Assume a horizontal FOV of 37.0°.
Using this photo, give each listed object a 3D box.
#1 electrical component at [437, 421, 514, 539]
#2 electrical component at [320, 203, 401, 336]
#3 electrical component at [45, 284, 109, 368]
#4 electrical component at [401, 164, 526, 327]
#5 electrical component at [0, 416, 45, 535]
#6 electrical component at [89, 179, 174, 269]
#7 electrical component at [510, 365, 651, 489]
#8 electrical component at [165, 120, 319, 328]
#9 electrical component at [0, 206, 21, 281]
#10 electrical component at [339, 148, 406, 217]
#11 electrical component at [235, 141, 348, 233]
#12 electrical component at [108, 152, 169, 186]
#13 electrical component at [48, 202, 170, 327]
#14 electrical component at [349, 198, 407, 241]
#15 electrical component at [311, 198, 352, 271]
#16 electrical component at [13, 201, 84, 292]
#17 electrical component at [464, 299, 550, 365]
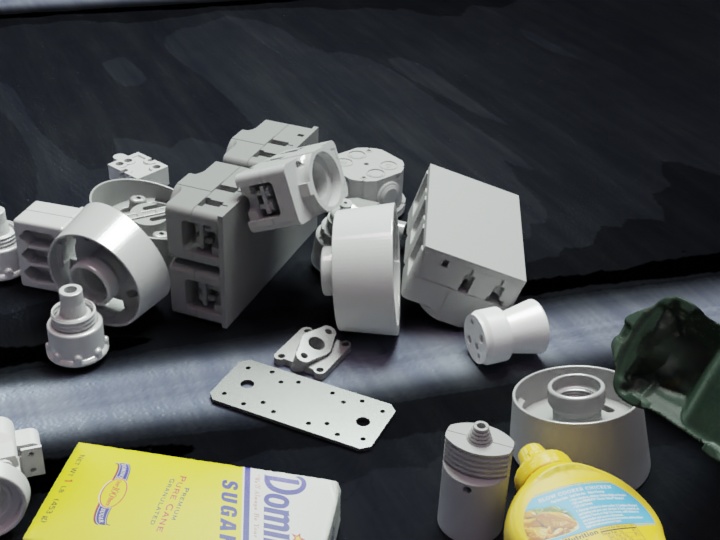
[{"bbox_3d":[0.074,0.131,0.688,0.043,0.081,0.043,2,32,-1],"label":"electrical component"},{"bbox_3d":[0.000,0.000,0.875,0.060,0.108,0.108,-1,32,5],"label":"electrical component"},{"bbox_3d":[-0.221,0.041,0.832,0.048,0.062,0.048,2,32,-1],"label":"electrical component"},{"bbox_3d":[0.089,-0.020,0.937,0.089,0.061,0.150,19,31,-6],"label":"electrical component"},{"bbox_3d":[-0.242,0.134,0.687,0.078,0.058,0.057,-9,31,-18],"label":"electrical component"},{"bbox_3d":[-0.189,-0.039,0.958,0.099,0.064,0.099,5,38,-4],"label":"electrical component"},{"bbox_3d":[0.156,0.111,0.765,0.099,0.064,0.099,-5,20,2],"label":"electrical component"},{"bbox_3d":[-0.102,-0.047,0.941,0.060,0.105,0.186,13,33,17],"label":"electrical component"},{"bbox_3d":[-0.313,-0.025,0.932,0.048,0.062,0.048,1,32,-1],"label":"electrical component"},{"bbox_3d":[0.005,-0.082,1.054,0.080,0.051,0.080,2,32,-1],"label":"electrical component"},{"bbox_3d":[-0.050,-0.069,0.877,0.056,0.050,0.089,-9,15,29],"label":"electrical component"},{"bbox_3d":[-0.210,-0.075,1.026,0.066,0.055,0.048,25,39,33],"label":"electrical component"},{"bbox_3d":[-0.203,-0.005,0.877,0.099,0.099,0.064,15,40,20],"label":"electrical component"},{"bbox_3d":[0.013,-0.042,0.999,0.062,0.043,0.043,12,33,14],"label":"electrical component"},{"bbox_3d":[-0.019,-0.030,0.951,0.040,0.078,0.040,7,43,-7],"label":"electrical component"},{"bbox_3d":[-0.259,-0.029,0.939,0.047,0.065,0.076,10,32,12],"label":"electrical component"},{"bbox_3d":[0.117,0.050,0.856,0.055,0.045,0.045,-10,34,-18],"label":"electrical component"}]
